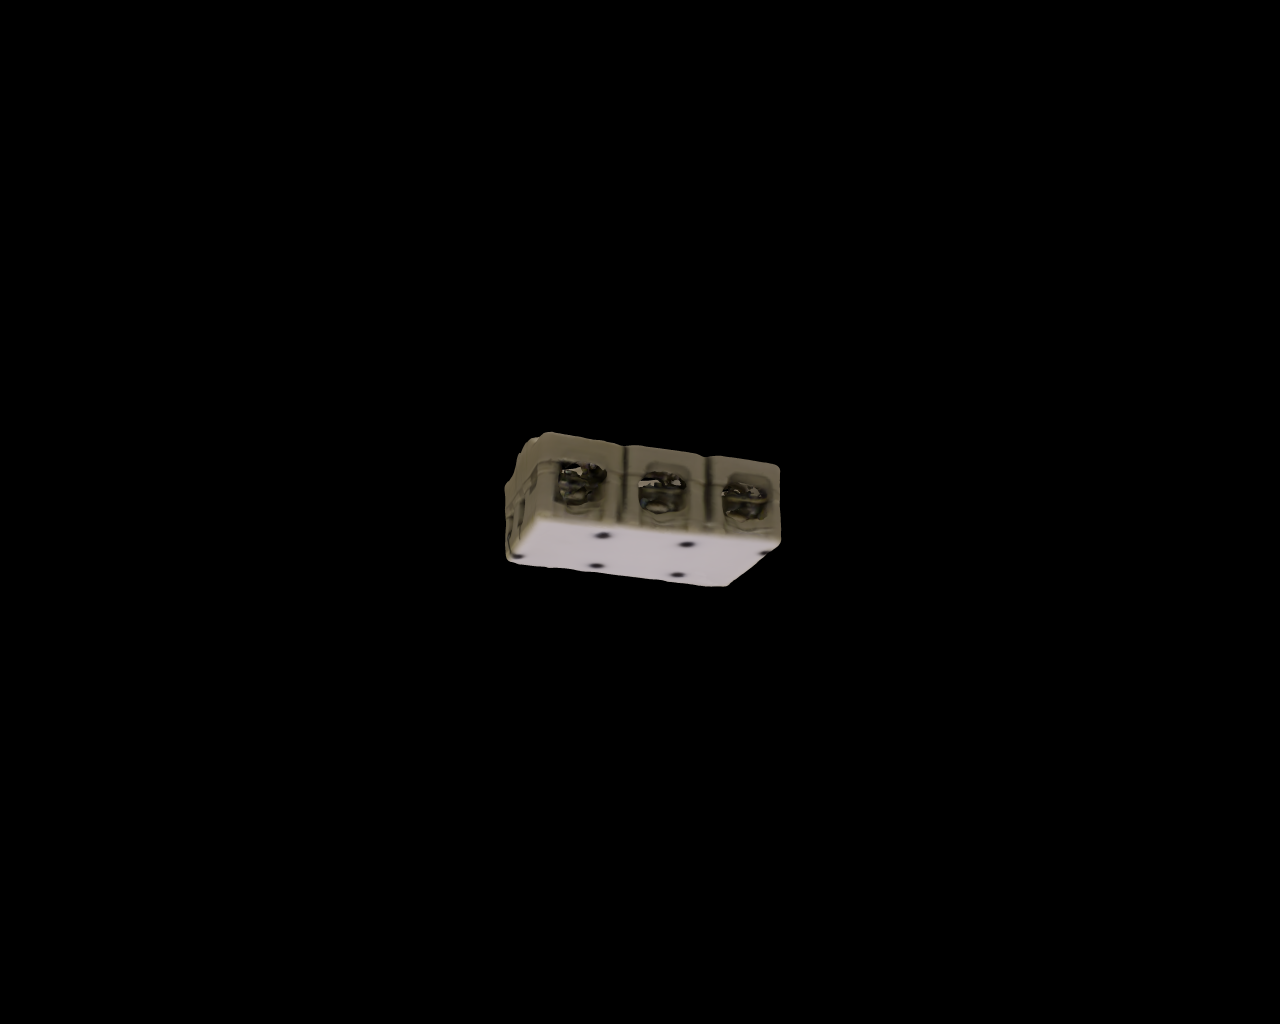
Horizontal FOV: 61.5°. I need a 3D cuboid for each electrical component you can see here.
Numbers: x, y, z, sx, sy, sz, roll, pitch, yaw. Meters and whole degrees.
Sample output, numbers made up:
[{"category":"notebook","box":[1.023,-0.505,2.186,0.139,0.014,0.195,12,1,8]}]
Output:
[{"category":"electrical component","box":[0.001,-0.003,0.650,0.150,0.062,0.089,8,-23,-18]}]
